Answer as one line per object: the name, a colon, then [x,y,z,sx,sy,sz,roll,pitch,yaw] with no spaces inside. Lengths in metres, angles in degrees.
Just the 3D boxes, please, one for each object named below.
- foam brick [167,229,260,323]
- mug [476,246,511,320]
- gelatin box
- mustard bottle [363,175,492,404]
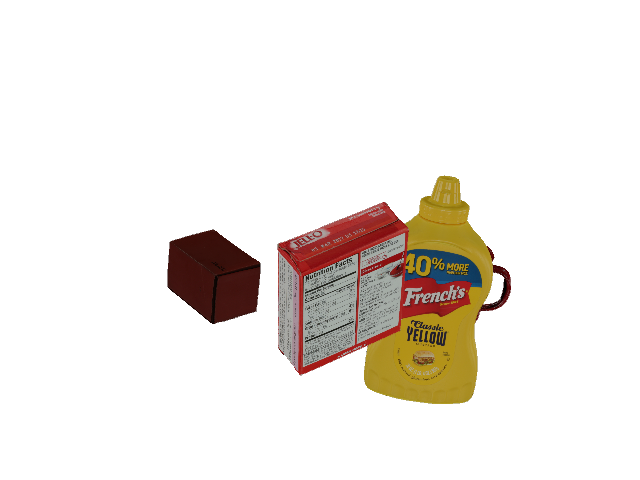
foam brick: [-0.099,0.032,0.986,0.052,0.051,0.078,-15,34,-36]
mug: [0.154,0.049,1.193,0.117,0.081,0.093,7,24,4]
gelatin box: [0.012,0.028,0.623,0.073,0.089,0.030,-22,47,-23]
mustard bottle: [0.094,0.040,0.897,0.096,0.192,0.058,8,18,5]
